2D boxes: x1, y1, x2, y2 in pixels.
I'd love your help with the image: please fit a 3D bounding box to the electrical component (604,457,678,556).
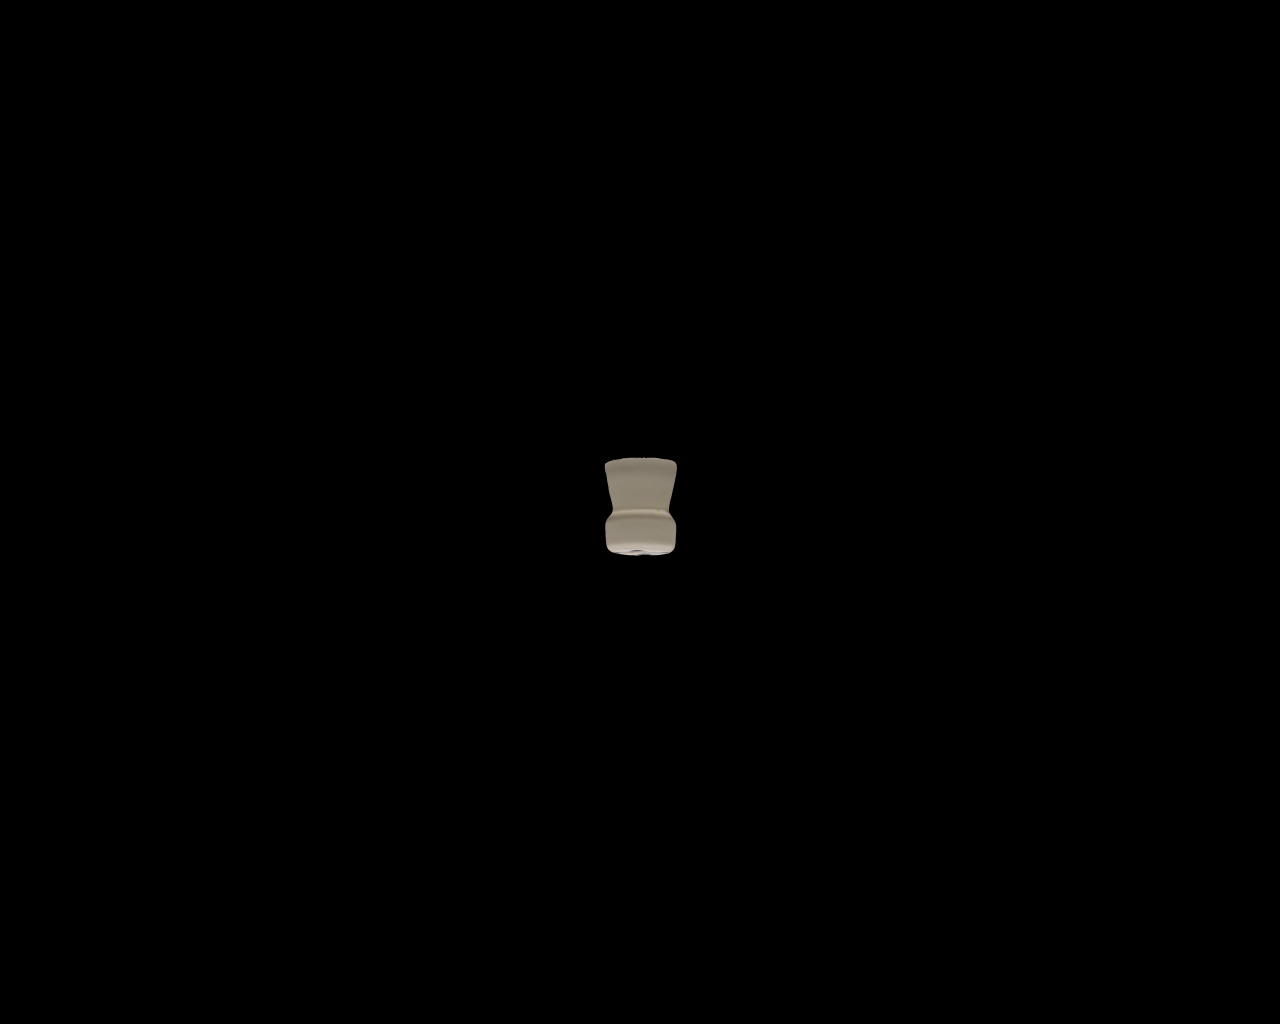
[{"bbox_3d":[0.001,-0.003,0.650,0.045,0.055,0.045,0,-7,0],"label":"electrical component"}]
